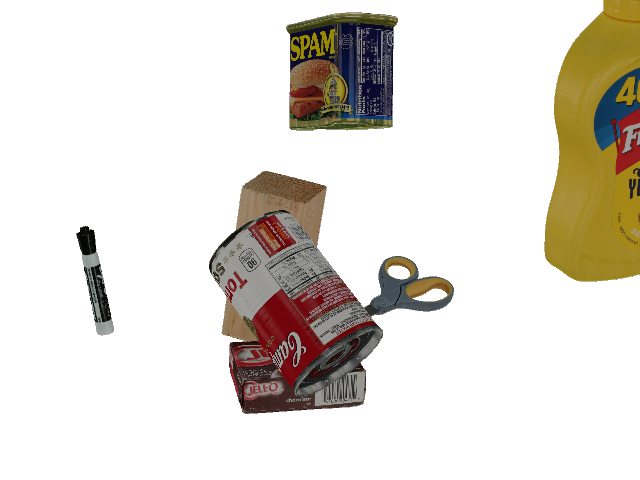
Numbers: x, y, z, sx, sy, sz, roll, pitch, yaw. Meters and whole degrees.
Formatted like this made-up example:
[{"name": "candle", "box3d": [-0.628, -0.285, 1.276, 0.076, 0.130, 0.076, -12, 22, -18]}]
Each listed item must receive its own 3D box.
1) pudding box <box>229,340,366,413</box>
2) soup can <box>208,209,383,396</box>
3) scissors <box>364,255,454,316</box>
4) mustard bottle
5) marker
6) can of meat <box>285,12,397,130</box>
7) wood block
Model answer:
[{"name": "pudding box", "box3d": [-0.023, 0.120, 0.971, 0.113, 0.039, 0.090, -1, 17, -12]}, {"name": "soup can", "box3d": [-0.017, 0.039, 0.682, 0.068, 0.102, 0.068, -33, -20, -14]}, {"name": "scissors", "box3d": [0.060, 0.058, 1.175, 0.201, 0.016, 0.096, -8, 41, -35]}, {"name": "mustard bottle", "box3d": [0.184, -0.074, 0.633, 0.096, 0.192, 0.058, -13, 29, -19]}, {"name": "marker", "box3d": [-0.240, 0.043, 1.139, 0.020, 0.121, 0.020, -7, 19, 2]}, {"name": "can of meat", "box3d": [0.015, -0.130, 0.840, 0.057, 0.084, 0.102, -2, 4, -31]}, {"name": "wood block", "box3d": [-0.061, 0.025, 1.394, 0.090, 0.206, 0.090, 15, 22, 13]}]
